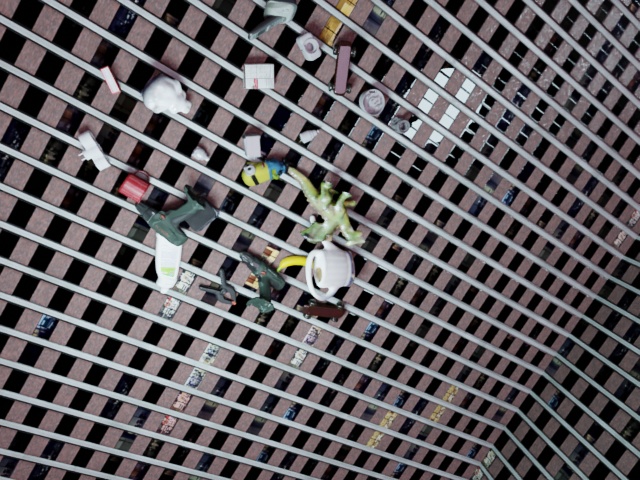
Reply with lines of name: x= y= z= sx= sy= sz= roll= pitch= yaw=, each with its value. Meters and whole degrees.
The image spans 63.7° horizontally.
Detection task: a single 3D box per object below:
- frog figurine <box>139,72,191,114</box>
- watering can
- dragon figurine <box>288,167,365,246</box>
frog figurine: x=-0.523 y=-0.487 z=1.770 sx=0.158 sy=0.122 sz=0.139 roll=39 pitch=74 yaw=-14
watering can: x=0.042 y=0.075 z=2.137 sx=0.224 sy=0.103 sz=0.349 roll=3 pitch=85 yaw=-33
dragon figurine: x=0.006 y=-0.103 z=2.051 sx=0.409 sy=0.122 sz=0.243 roll=25 pitch=87 yaw=-6
